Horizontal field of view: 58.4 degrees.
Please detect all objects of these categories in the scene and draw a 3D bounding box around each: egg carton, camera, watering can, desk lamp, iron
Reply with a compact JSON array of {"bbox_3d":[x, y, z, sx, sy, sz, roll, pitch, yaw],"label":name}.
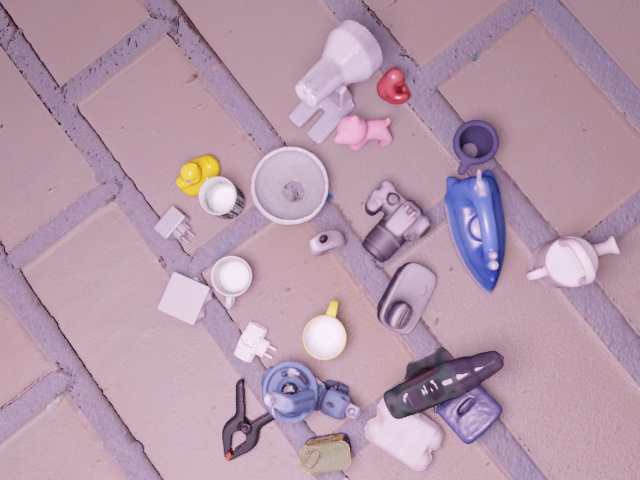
[{"bbox_3d":[0.172,0.394,1.171,0.150,0.069,0.107,31,88,7],"label":"egg carton"},{"bbox_3d":[0.140,-0.032,1.194,0.143,0.101,0.137,42,90,7],"label":"camera"},{"bbox_3d":[0.490,0.038,1.112,0.173,0.194,0.101,-43,83,0],"label":"watering can"},{"bbox_3d":[0.026,-0.319,1.171,0.118,0.213,0.203,42,90,7],"label":"desk lamp"},{"bbox_3d":[0.331,-0.018,1.157,0.118,0.141,0.258,-11,84,4],"label":"iron"}]

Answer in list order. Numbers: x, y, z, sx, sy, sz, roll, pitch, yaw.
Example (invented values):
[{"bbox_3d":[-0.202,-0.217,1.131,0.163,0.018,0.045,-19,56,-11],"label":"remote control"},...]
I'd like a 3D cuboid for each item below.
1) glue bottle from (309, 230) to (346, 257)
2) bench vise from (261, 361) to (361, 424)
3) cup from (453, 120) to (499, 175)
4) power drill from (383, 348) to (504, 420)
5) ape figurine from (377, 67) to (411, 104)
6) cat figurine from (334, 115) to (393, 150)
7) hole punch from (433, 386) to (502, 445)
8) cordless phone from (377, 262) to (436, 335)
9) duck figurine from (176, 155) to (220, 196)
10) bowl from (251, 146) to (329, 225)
[{"bbox_3d":[0.011,0.004,1.165,0.078,0.173,0.037,-24,83,3],"label":"glue bottle"},{"bbox_3d":[-0.025,0.300,1.120,0.207,0.220,0.121,-2,85,5],"label":"bench vise"},{"bbox_3d":[0.313,-0.182,1.195,0.091,0.095,0.118,25,88,7],"label":"cup"},{"bbox_3d":[0.231,0.265,1.107,0.229,0.208,0.075,-28,83,2],"label":"power drill"},{"bbox_3d":[0.159,-0.335,1.222,0.076,0.092,0.078,2,85,5],"label":"ape figurine"},{"bbox_3d":[0.090,-0.234,1.207,0.127,0.118,0.067,-11,84,4],"label":"cat figurine"},{"bbox_3d":[0.295,0.341,1.155,0.108,0.091,0.101,-45,83,0],"label":"hole punch"},{"bbox_3d":[0.174,0.116,1.136,0.094,0.185,0.148,24,88,7],"label":"cordless phone"},{"bbox_3d":[-0.270,-0.146,1.245,0.104,0.086,0.077,-43,83,0],"label":"duck figurine"},{"bbox_3d":[-0.061,-0.112,1.231,0.167,0.075,0.167,0,85,5],"label":"bowl"}]
